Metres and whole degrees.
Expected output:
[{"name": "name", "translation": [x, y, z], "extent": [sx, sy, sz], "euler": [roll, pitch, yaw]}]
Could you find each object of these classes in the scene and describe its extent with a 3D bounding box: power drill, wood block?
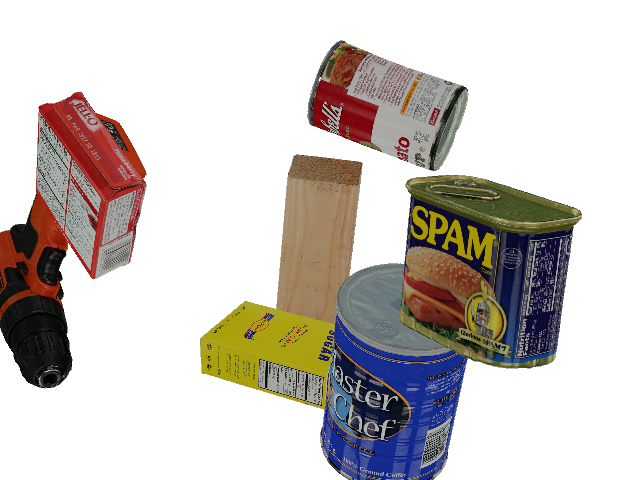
[{"name": "power drill", "translation": [-0.208, 0.001, 0.853], "extent": [0.057, 0.188, 0.185], "euler": [17, 25, -38]}, {"name": "wood block", "translation": [-0.003, 0.005, 1.366], "extent": [0.090, 0.206, 0.090], "euler": [7, 24, 2]}]

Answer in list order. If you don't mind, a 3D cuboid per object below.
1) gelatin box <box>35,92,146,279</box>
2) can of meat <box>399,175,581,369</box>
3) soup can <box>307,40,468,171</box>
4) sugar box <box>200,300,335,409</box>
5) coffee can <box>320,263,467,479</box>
[{"name": "gelatin box", "translation": [-0.137, -0.031, 0.628], "extent": [0.030, 0.073, 0.089], "euler": [-26, -22, -30]}, {"name": "can of meat", "translation": [0.090, 0.016, 0.593], "extent": [0.057, 0.084, 0.102], "euler": [-7, 20, -34]}, {"name": "soup can", "translation": [0.051, -0.100, 0.794], "extent": [0.102, 0.068, 0.068], "euler": [22, 5, 13]}, {"name": "sugar box", "translation": [-0.015, 0.110, 1.002], "extent": [0.176, 0.048, 0.093], "euler": [10, 25, 22]}, {"name": "coffee can", "translation": [0.057, 0.103, 0.807], "extent": [0.103, 0.140, 0.103], "euler": [4, 34, -3]}]
